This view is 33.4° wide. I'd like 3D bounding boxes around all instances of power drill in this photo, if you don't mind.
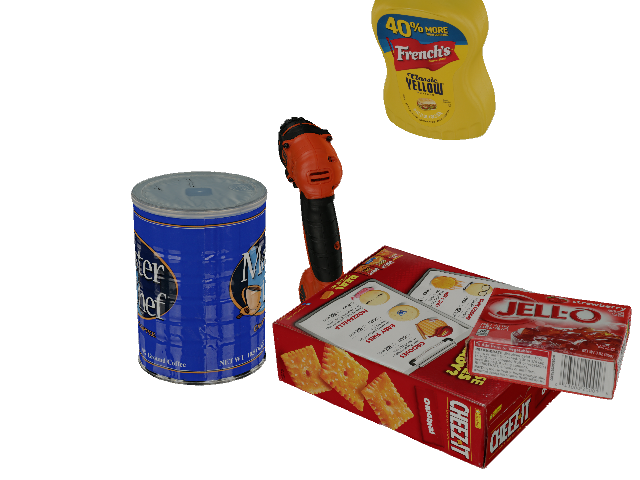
[{"bbox_3d":[-0.006,-0.024,1.076,0.057,0.187,0.184,-11,19,-3],"label":"power drill"}]

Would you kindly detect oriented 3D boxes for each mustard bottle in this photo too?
[{"bbox_3d":[0.092,-0.170,0.888,0.096,0.058,0.191,14,-35,24],"label":"mustard bottle"}]

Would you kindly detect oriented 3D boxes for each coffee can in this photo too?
[{"bbox_3d":[-0.093,0.027,0.830,0.103,0.140,0.103,1,19,-1],"label":"coffee can"}]

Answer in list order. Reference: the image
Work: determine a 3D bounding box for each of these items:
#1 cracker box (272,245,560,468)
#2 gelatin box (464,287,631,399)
[{"bbox_3d":[0.092,0.091,0.911,0.214,0.072,0.163,19,36,36],"label":"cracker box"},{"bbox_3d":[0.140,0.060,0.654,0.089,0.030,0.073,8,25,20],"label":"gelatin box"}]
